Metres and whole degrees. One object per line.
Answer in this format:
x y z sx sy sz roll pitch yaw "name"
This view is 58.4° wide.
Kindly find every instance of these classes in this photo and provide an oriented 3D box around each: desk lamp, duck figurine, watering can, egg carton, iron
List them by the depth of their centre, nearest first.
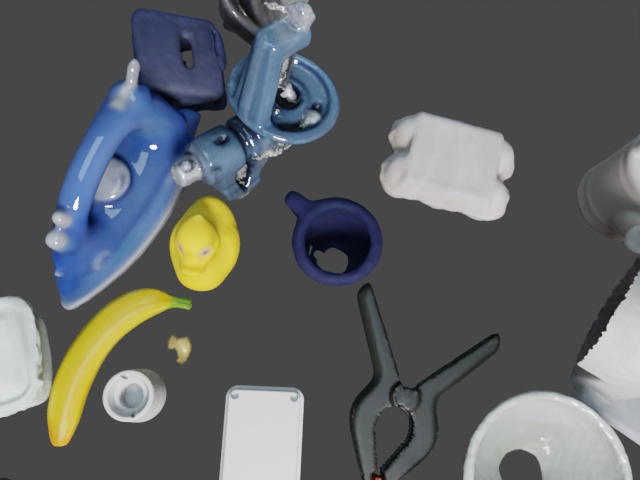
0.328 0.118 0.542 0.203 0.213 0.118 35 76 6 "desk lamp"
-0.223 -0.056 0.592 0.118 0.141 0.258 21 75 2 "iron"
0.363 -0.063 0.601 0.101 0.194 0.173 8 75 -1 "watering can"
-0.127 -0.003 0.613 0.077 0.086 0.104 9 75 -1 "duck figurine"
0.146 -0.084 0.658 0.150 0.069 0.107 14 75 1 "egg carton"

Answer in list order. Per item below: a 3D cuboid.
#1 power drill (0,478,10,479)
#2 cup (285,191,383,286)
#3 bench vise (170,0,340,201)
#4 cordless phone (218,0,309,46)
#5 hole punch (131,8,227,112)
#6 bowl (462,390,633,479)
-0.307 0.271 0.468 0.076 0.208 0.229 -40 81 -12 "power drill"
0.006 0.002 0.615 0.117 0.095 0.092 43 77 8 "cup"
-0.056 -0.128 0.580 0.121 0.220 0.207 31 76 5 "bench vise"
-0.061 -0.321 0.648 0.094 0.185 0.148 18 75 2 "cordless phone"
-0.160 -0.209 0.662 0.101 0.091 0.108 -10 76 -6 "hole punch"
0.216 0.237 0.577 0.167 0.075 0.167 1 75 -3 "bowl"
